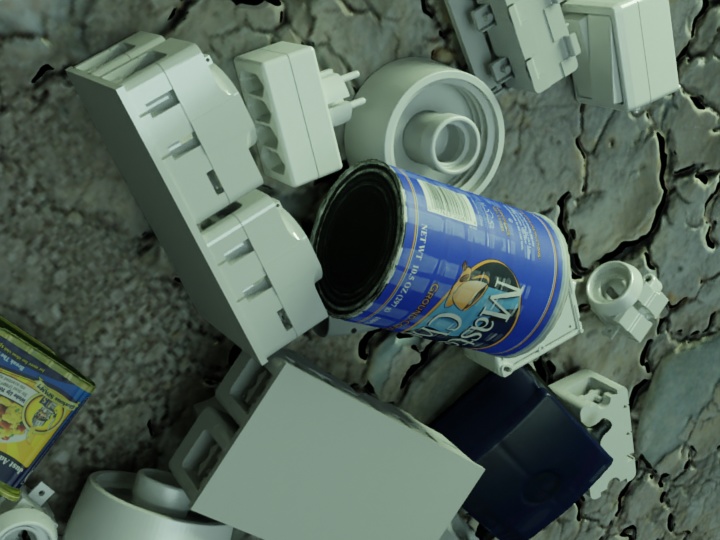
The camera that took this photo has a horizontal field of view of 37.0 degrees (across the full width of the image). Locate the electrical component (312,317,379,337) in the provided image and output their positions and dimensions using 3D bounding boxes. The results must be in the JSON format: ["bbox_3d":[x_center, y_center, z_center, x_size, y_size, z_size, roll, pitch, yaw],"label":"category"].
[{"bbox_3d":[0.000,0.000,0.758,0.077,0.043,0.079,-16,112,-25],"label":"electrical component"}]

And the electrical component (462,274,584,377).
[{"bbox_3d":[0.122,0.028,0.826,0.096,0.061,0.061,-27,116,-21],"label":"electrical component"}]

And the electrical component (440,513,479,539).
[{"bbox_3d":[0.043,0.215,0.845,0.074,0.052,0.138,-32,121,11],"label":"electrical component"}]

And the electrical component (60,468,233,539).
[{"bbox_3d":[-0.133,0.163,0.696,0.108,0.108,0.060,19,89,-33],"label":"electrical component"}]

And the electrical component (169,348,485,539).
[{"bbox_3d":[-0.021,0.131,0.718,0.186,0.060,0.105,32,92,-34],"label":"electrical component"}]

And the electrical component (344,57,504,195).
[{"bbox_3d":[0.051,-0.091,0.749,0.108,0.060,0.108,-9,109,-27],"label":"electrical component"}]

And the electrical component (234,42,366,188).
[{"bbox_3d":[-0.031,-0.108,0.705,0.076,0.047,0.083,-24,115,-22],"label":"electrical component"}]

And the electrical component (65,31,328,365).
[{"bbox_3d":[-0.094,-0.047,0.652,0.060,0.105,0.186,-34,119,-17],"label":"electrical component"}]

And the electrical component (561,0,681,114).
[{"bbox_3d":[0.194,-0.160,0.810,0.061,0.062,0.096,-25,116,-21],"label":"electrical component"}]

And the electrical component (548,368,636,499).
[{"bbox_3d":[0.190,0.135,0.900,0.050,0.056,0.089,-21,114,-23],"label":"electrical component"}]

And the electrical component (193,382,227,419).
[{"bbox_3d":[-0.083,0.091,0.738,0.062,0.048,0.048,-18,113,-17],"label":"electrical component"}]

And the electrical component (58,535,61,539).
[{"bbox_3d":[-0.199,0.204,0.699,0.045,0.055,0.045,-9,109,-27],"label":"electrical component"}]

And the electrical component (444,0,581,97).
[{"bbox_3d":[0.104,-0.187,0.749,0.079,0.063,0.121,-34,119,-17],"label":"electrical component"}]

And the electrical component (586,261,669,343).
[{"bbox_3d":[0.218,0.024,0.890,0.055,0.048,0.066,39,84,-40],"label":"electrical component"}]

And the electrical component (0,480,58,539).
[{"bbox_3d":[-0.218,0.164,0.675,0.066,0.055,0.048,-46,122,-10],"label":"electrical component"}]
